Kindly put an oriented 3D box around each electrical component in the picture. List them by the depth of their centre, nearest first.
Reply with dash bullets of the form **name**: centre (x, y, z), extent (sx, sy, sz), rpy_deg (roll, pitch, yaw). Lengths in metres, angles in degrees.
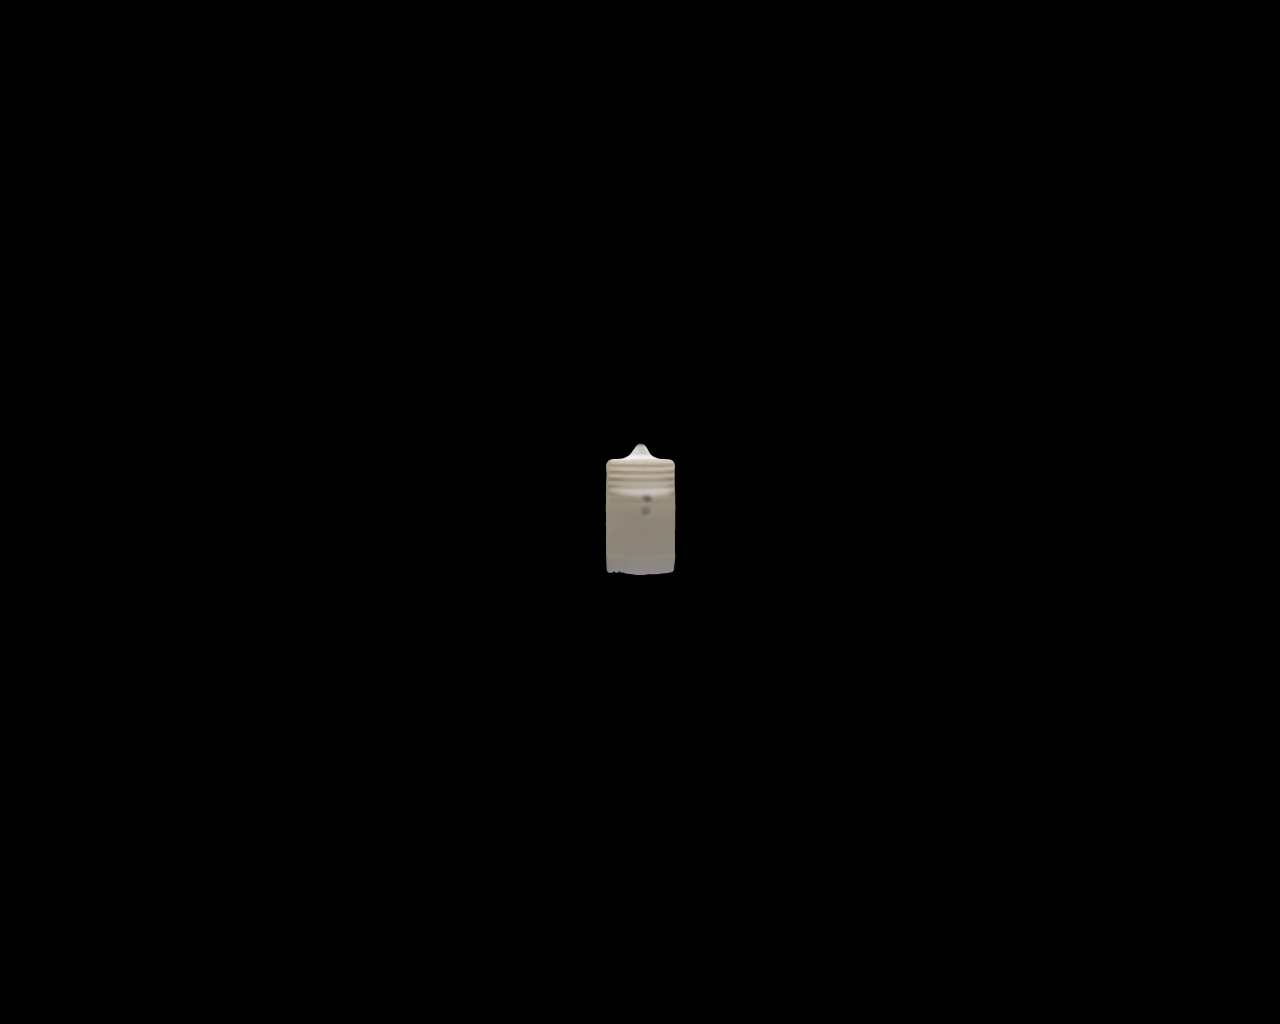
- **electrical component**: centre (0.001, -0.003, 0.650), extent (0.043, 0.081, 0.043), rpy_deg (0, 2, 0)
